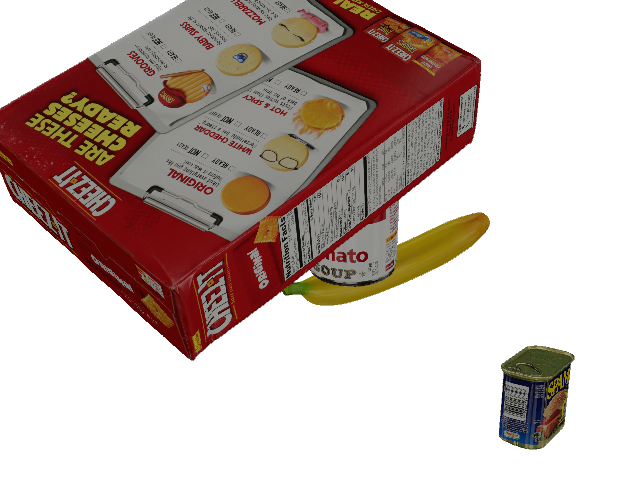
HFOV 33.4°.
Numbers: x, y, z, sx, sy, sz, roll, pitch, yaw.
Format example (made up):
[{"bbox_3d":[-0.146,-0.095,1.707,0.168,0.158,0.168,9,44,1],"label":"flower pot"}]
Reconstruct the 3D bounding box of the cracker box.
[{"bbox_3d":[-0.044,-0.058,0.581,0.213,0.072,0.164,-38,56,-24],"label":"cracker box"}]

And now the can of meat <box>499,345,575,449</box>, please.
[{"bbox_3d":[0.234,0.171,1.164,0.058,0.084,0.101,11,16,30],"label":"can of meat"}]

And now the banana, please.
[{"bbox_3d":[0.065,0.023,0.985,0.198,0.037,0.069,-22,-8,9],"label":"banana"}]

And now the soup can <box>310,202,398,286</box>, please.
[{"bbox_3d":[0.023,-0.026,0.775,0.068,0.102,0.068,-1,27,0],"label":"soup can"}]
